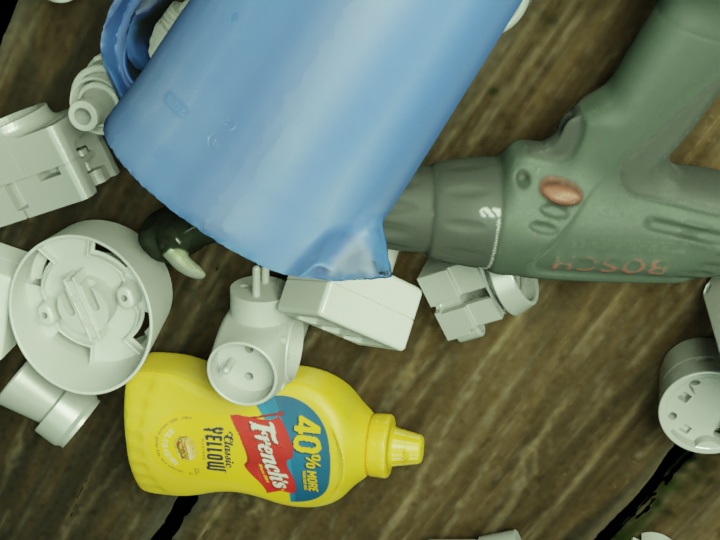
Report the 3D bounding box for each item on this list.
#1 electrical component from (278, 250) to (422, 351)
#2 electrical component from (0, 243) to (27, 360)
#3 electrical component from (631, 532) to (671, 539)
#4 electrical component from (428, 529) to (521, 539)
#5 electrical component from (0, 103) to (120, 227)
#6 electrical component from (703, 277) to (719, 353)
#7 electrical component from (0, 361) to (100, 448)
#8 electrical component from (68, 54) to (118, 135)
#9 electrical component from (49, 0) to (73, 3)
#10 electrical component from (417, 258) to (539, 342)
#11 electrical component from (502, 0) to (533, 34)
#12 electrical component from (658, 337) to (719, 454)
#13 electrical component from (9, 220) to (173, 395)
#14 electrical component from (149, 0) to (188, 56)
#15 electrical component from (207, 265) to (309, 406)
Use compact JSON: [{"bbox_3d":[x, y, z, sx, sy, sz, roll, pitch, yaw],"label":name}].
[{"bbox_3d":[0.000,0.000,0.634,0.066,0.076,0.047,25,167,-34],"label":"electrical component"},{"bbox_3d":[-0.251,0.026,0.695,0.047,0.076,0.065,19,117,3],"label":"electrical component"},{"bbox_3d":[0.190,0.198,0.696,0.040,0.046,0.040,5,116,10],"label":"electrical component"},{"bbox_3d":[0.081,0.197,0.724,0.065,0.044,0.044,-15,111,14],"label":"electrical component"},{"bbox_3d":[-0.204,-0.065,0.656,0.089,0.050,0.055,-15,111,19],"label":"electrical component"},{"bbox_3d":[0.231,0.020,0.566,0.057,0.113,0.078,26,118,-4],"label":"electrical component"},{"bbox_3d":[-0.212,0.089,0.734,0.055,0.045,0.045,39,117,-8],"label":"electrical component"},{"bbox_3d":[-0.147,-0.098,0.622,0.048,0.062,0.048,5,116,10],"label":"electrical component"},{"bbox_3d":[-0.168,-0.164,0.595,0.035,0.061,0.035,5,116,10],"label":"electrical component"},{"bbox_3d":[0.072,0.008,0.634,0.055,0.048,0.066,-18,110,28],"label":"electrical component"},{"bbox_3d":[0.065,-0.150,0.558,0.055,0.047,0.055,5,116,10],"label":"electrical component"},{"bbox_3d":[0.203,0.072,0.633,0.055,0.047,0.055,5,116,10],"label":"electrical component"},{"bbox_3d":[-0.170,0.020,0.682,0.099,0.064,0.099,5,116,10],"label":"electrical component"},{"bbox_3d":[-0.103,-0.135,0.610,0.035,0.035,0.061,37,114,-6],"label":"electrical component"},{"bbox_3d":[-0.060,0.029,0.654,0.044,0.077,0.079,8,116,9],"label":"electrical component"}]
